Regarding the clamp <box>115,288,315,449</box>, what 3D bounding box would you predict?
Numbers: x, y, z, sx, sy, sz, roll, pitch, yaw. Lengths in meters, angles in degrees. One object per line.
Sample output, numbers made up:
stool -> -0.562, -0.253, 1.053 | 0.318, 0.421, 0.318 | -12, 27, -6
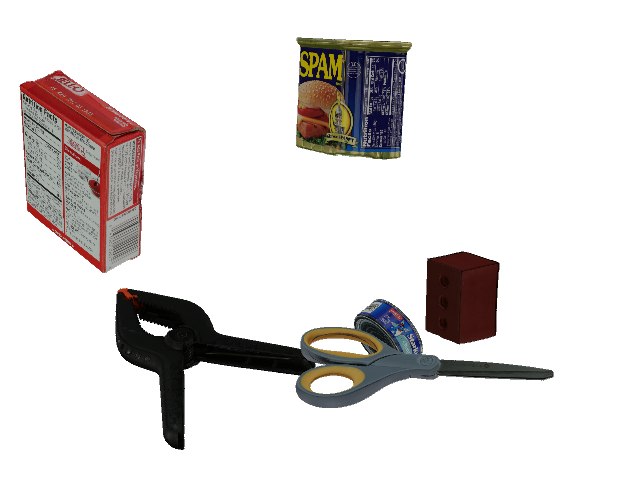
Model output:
clamp -> -0.119, 0.101, 1.008 | 0.164, 0.036, 0.210 | -20, 40, -31

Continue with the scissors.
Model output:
scissors -> 0.068, 0.108, 0.825 | 0.202, 0.016, 0.096 | 11, 38, 25

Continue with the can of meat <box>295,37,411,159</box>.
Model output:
can of meat -> 0.021, -0.107, 0.796 | 0.057, 0.084, 0.102 | -3, 12, -28

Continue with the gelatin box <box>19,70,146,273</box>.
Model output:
gelatin box -> -0.131, -0.038, 0.588 | 0.073, 0.089, 0.030 | 34, 44, 28

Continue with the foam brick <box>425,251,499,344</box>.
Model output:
foam brick -> 0.139, 0.056, 1.053 | 0.051, 0.078, 0.053 | -12, 19, -34

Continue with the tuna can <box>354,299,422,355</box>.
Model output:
tuna can -> 0.080, 0.114, 1.275 | 0.033, 0.086, 0.086 | -36, 17, -24
